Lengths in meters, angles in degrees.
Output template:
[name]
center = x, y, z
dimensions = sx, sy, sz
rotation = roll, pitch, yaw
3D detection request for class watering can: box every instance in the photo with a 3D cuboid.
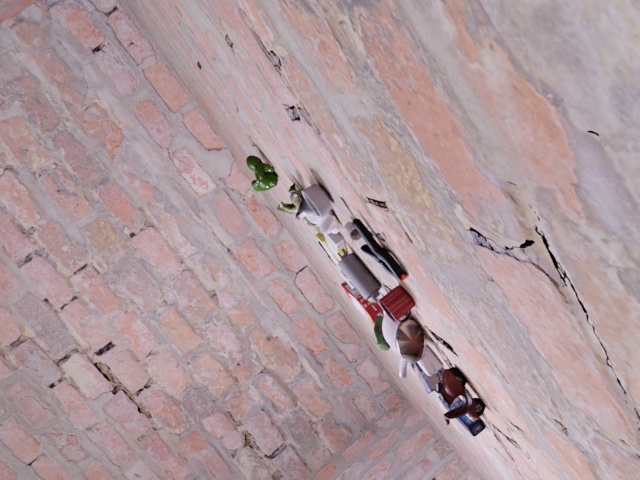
[watering can]
center = 0.294, 0.367, 1.816
dimensions = 0.226, 0.104, 0.344
rotation = -147, 41, -75

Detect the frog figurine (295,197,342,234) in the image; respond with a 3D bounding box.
[frog figurine]
center = 0.005, -0.089, 1.767
dimensions = 0.159, 0.125, 0.135
rotation = 17, 159, 2

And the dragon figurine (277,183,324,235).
[dragon figurine]
center = -0.046, -0.106, 2.054
dimensions = 0.242, 0.122, 0.411
rotation = 37, 178, -10
